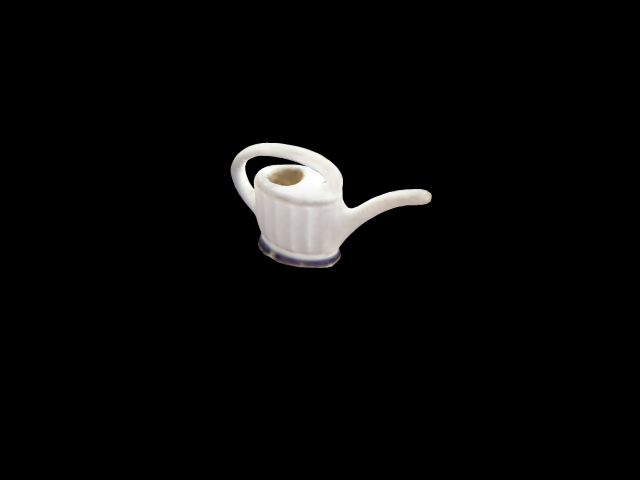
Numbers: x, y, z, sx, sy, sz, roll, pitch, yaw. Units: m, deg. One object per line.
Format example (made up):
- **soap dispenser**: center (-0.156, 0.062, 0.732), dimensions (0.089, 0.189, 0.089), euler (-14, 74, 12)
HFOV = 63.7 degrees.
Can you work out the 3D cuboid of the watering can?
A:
- **watering can**: center (0.003, -0.043, 0.850), dimensions (0.349, 0.219, 0.106), euler (18, 43, 21)
